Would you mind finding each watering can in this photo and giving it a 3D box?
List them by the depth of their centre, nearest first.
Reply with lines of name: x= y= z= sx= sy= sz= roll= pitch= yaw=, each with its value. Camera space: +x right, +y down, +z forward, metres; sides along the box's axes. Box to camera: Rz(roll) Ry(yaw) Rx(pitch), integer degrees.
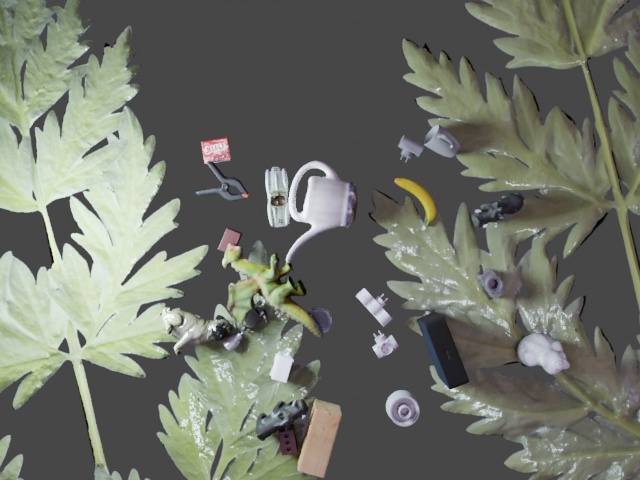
watering can: x=0.005 y=-0.084 z=1.677 sx=0.224 sy=0.350 sz=0.103 roll=8 pitch=-8 yaw=-3

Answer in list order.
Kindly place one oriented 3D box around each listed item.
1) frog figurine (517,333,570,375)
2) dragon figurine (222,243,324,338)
frog figurine: x=0.724 y=0.370 z=1.672 sx=0.137 sy=0.123 sz=0.159 roll=-11 pitch=-1 yaw=-1
dragon figurine: x=-0.178 y=0.184 z=1.657 sx=0.242 sy=0.409 sz=0.123 roll=-26 pitch=3 yaw=6
